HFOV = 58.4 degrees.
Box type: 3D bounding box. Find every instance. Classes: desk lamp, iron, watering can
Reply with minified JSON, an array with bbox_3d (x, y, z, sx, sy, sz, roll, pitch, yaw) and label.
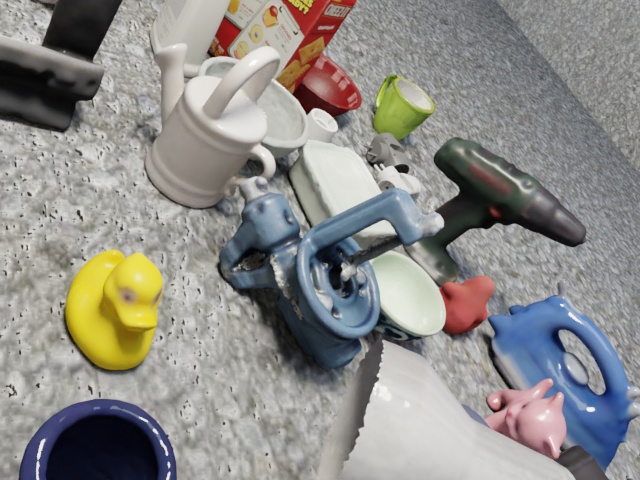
[{"bbox_3d":[0.066,0.195,0.437,0.203,0.213,0.118,36,35,-9],"label":"desk lamp"},{"bbox_3d":[0.357,0.186,0.795,0.119,0.141,0.258,-11,61,-49],"label":"iron"},{"bbox_3d":[-0.114,-0.137,0.625,0.173,0.193,0.101,32,36,-16],"label":"watering can"}]

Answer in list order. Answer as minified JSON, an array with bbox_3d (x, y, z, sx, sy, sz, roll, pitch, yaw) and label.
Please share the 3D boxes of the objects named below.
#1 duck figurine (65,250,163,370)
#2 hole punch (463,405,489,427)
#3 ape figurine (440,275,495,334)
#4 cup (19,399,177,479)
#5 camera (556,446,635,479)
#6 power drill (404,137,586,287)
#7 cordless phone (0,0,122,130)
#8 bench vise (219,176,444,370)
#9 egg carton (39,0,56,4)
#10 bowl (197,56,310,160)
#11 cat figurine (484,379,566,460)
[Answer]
[{"bbox_3d":[-0.163,0.045,0.480,0.078,0.086,0.104,5,49,-41],"label":"duck figurine"},{"bbox_3d":[0.130,0.235,0.564,0.101,0.091,0.108,-16,65,-51],"label":"hole punch"},{"bbox_3d":[0.207,0.084,0.797,0.078,0.092,0.076,47,35,5],"label":"ape figurine"},{"bbox_3d":[-0.139,0.169,0.366,0.118,0.094,0.092,35,36,-11],"label":"cup"},{"bbox_3d":[0.339,0.312,0.681,0.144,0.100,0.136,-3,55,-46],"label":"camera"},{"bbox_3d":[0.231,-0.027,0.836,0.229,0.208,0.076,47,35,6],"label":"power drill"},{"bbox_3d":[-0.273,-0.209,0.551,0.148,0.184,0.094,4,50,-42],"label":"cordless phone"},{"bbox_3d":[0.002,0.008,0.564,0.207,0.219,0.121,38,35,-7],"label":"bench vise"},{"bbox_3d":[-0.339,-0.350,0.735,0.151,0.069,0.107,25,39,-24],"label":"egg carton"},{"bbox_3d":[-0.100,-0.162,0.768,0.168,0.074,0.167,26,38,-23],"label":"bowl"},{"bbox_3d":[0.253,0.213,0.686,0.067,0.117,0.128,45,35,3],"label":"cat figurine"}]
